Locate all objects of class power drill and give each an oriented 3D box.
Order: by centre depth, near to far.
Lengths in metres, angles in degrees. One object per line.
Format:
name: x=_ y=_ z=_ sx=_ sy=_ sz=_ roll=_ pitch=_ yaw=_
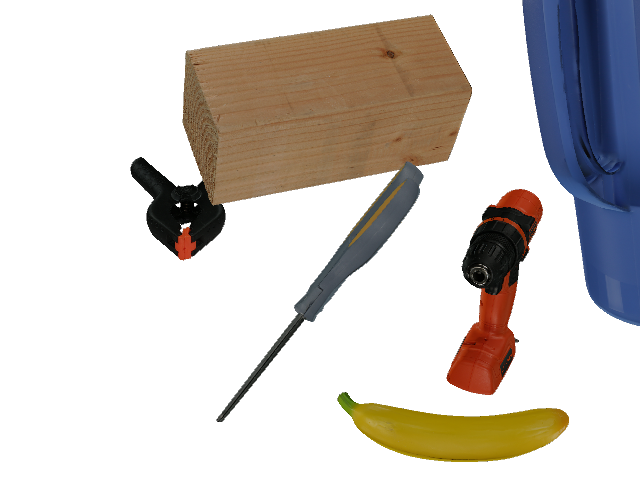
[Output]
power drill: x=0.172 y=0.058 z=1.070 sx=0.057 sy=0.188 sz=0.184 roll=17 pitch=29 yaw=19

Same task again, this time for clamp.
clamp: x=-0.129 y=-0.041 z=1.102 sx=0.120 sy=0.039 sz=0.171 roll=-11 pitch=39 yaw=-9

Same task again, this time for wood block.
wood block: x=0.002 y=-0.106 z=0.850 sx=0.205 sy=0.091 sz=0.090 roll=-12 pitch=-32 yaw=-17

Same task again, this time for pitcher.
pitcher: x=0.182 y=-0.075 z=0.565 sx=0.149 sy=0.243 sz=0.145 roll=-7 pitch=22 yaw=7

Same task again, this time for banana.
banana: x=0.113 y=0.153 z=0.879 sx=0.197 sy=0.037 sz=0.069 roll=7 pitch=36 yaw=-3

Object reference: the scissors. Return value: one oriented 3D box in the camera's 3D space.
scissors: x=0.002 y=0.032 z=0.645 sx=0.016 sy=0.201 sz=0.096 roll=37 pitch=-9 yaw=-4
